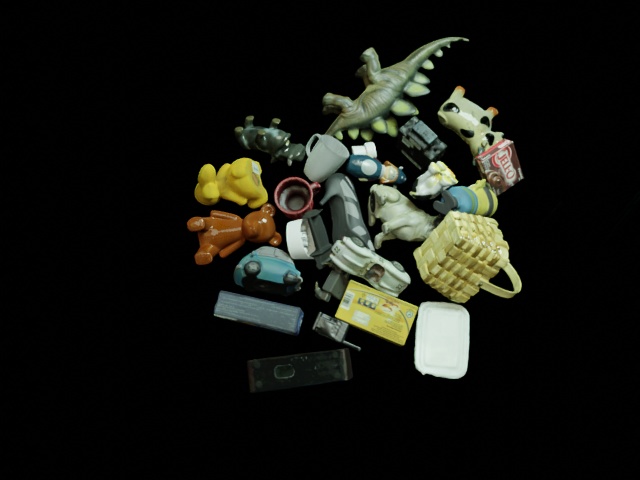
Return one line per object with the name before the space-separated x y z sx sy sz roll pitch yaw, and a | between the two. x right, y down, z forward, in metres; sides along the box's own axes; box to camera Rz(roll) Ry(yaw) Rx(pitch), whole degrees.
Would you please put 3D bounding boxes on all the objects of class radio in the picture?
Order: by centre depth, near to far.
radio | -0.045 0.288 1.193 0.230 0.131 0.073 -9 77 3

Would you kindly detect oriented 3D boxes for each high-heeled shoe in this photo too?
high-heeled shoe | 0.086 -0.046 1.317 0.248 0.086 0.145 55 42 -9

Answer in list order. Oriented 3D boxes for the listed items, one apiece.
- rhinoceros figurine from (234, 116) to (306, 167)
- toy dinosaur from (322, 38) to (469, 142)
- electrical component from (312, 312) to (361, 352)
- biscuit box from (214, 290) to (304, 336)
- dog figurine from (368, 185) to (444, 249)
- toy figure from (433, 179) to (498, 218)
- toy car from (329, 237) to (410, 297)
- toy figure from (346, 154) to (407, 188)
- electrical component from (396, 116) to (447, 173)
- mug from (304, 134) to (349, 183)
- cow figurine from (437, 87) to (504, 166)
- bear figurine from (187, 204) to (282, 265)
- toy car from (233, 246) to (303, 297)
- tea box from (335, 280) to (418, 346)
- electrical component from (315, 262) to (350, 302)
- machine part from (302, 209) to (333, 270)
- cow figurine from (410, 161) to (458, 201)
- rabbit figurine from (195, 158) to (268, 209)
rhinoceros figurine | -0.127 -0.242 1.347 0.191 0.112 0.073 18 49 22
toy dinosaur | 0.166 -0.377 1.361 0.198 0.105 0.471 44 92 6
electrical component | 0.045 0.211 1.235 0.119 0.074 0.047 21 79 13
biscuit box | -0.142 0.173 1.267 0.203 0.059 0.063 12 76 8
dog figurine | 0.222 -0.063 1.288 0.191 0.121 0.172 -4 76 -12
toy figure | 0.340 -0.083 1.247 0.082 0.180 0.089 -27 79 44
toy car | 0.115 0.062 1.238 0.201 0.056 0.073 30 119 -14
toy figure | 0.142 -0.167 1.319 0.154 0.058 0.064 14 120 -7
electrical component | 0.244 -0.230 1.298 0.058 0.134 0.115 -43 78 -7
mug | 0.001 -0.201 1.328 0.110 0.081 0.107 46 119 17
cow figurine | 0.377 -0.272 1.323 0.195 0.085 0.127 39 76 10
bear figurine | -0.199 -0.017 1.289 0.196 0.132 0.120 -7 99 8
toy car | -0.119 0.067 1.273 0.162 0.109 0.103 9 59 -2
tea box | 0.130 0.169 1.241 0.170 0.068 0.098 23 80 9
electrical component | 0.030 0.098 1.266 0.045 0.078 0.102 22 84 33
machine part | -0.003 -0.004 1.275 0.039 0.084 0.138 -11 97 34
cow figurine | 0.270 -0.133 1.276 0.098 0.167 0.068 -42 81 24
rabbit figurine | -0.235 -0.125 1.317 0.173 0.162 0.121 -14 87 19
